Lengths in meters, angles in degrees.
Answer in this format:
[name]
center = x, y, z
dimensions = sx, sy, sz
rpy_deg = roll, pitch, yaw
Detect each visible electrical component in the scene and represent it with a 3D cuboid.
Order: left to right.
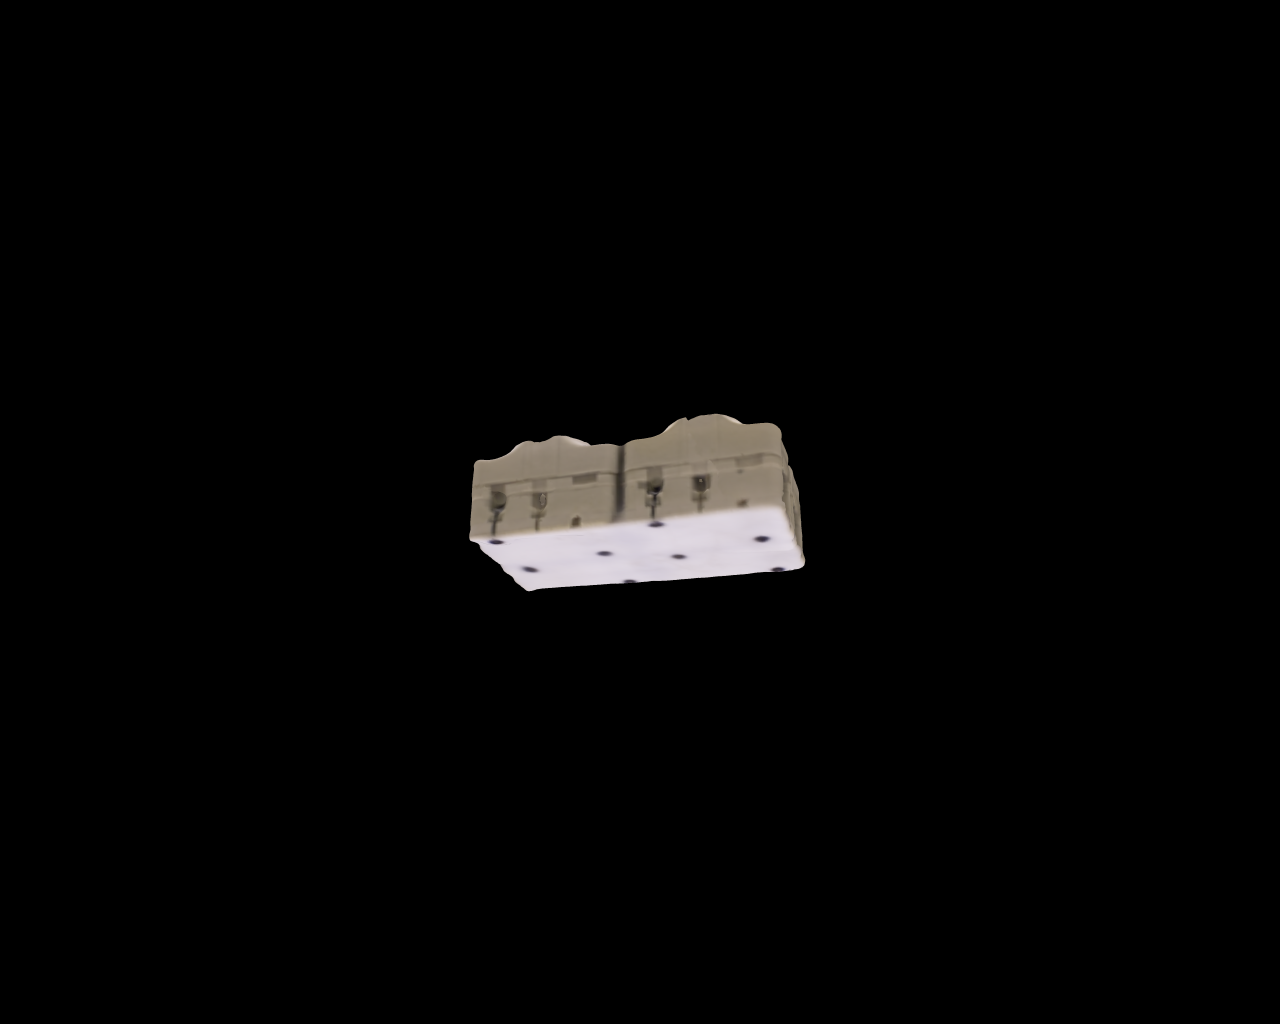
[electrical component]
center = 0.001, -0.003, 0.650
dimensions = 0.186, 0.060, 0.105
rpy_deg = -6, -23, 14
